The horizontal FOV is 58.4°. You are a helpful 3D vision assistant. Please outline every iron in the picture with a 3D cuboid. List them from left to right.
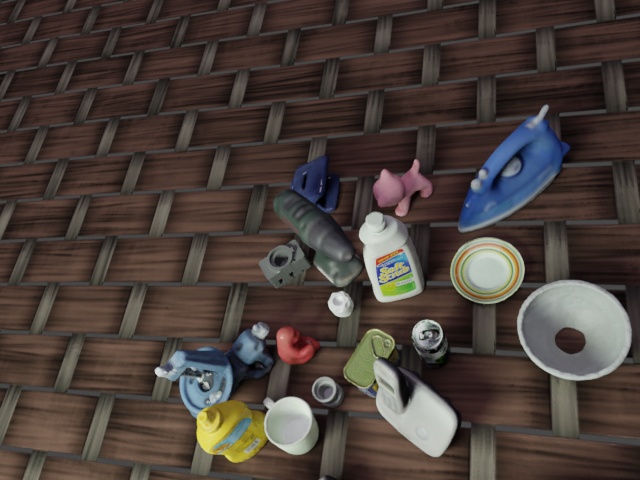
[{"bbox_3d":[0.345,-0.132,1.067,0.258,0.142,0.118,-44,57,-7],"label":"iron"}]

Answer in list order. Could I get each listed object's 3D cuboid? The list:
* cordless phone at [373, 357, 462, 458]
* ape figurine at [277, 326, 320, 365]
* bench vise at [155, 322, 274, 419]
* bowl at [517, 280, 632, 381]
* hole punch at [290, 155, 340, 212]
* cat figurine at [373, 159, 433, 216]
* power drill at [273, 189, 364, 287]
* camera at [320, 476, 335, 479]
[{"bbox_3d":[0.145,0.256,0.899,0.147,0.185,0.094,32,77,31],"label":"cordless phone"},{"bbox_3d":[-0.051,0.189,1.062,0.076,0.092,0.077,-33,56,1],"label":"ape figurine"},{"bbox_3d":[-0.191,0.214,1.022,0.121,0.220,0.207,22,72,29],"label":"bench vise"},{"bbox_3d":[0.408,0.153,0.927,0.167,0.075,0.167,-9,60,15],"label":"bowl"},{"bbox_3d":[-0.018,-0.115,1.219,0.101,0.091,0.108,-3,62,19],"label":"hole punch"},{"bbox_3d":[0.156,-0.108,1.136,0.128,0.118,0.067,-42,57,-5],"label":"cat figurine"},{"bbox_3d":[0.010,0.004,1.073,0.076,0.209,0.229,-44,57,-7],"label":"power drill"},{"bbox_3d":[0.020,0.459,0.882,0.136,0.101,0.143,26,73,30],"label":"camera"}]
